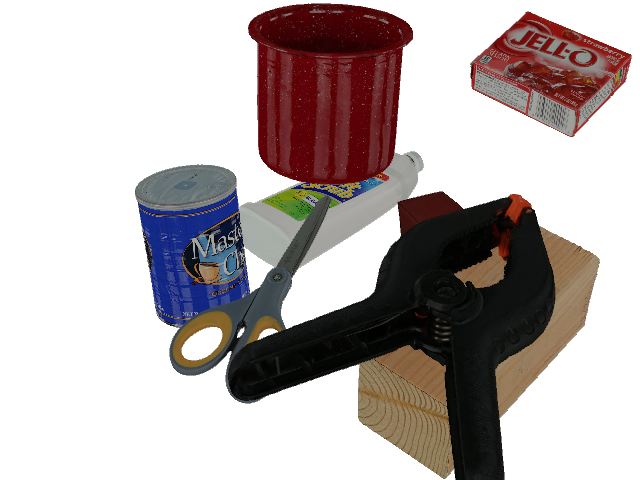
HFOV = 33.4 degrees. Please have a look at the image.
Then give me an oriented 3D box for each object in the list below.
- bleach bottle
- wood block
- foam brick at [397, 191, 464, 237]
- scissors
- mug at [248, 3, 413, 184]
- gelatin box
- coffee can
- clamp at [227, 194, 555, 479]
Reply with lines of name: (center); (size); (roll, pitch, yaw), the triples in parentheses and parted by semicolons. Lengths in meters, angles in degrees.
bleach bottle: (0.025, -0.052, 1.302); (0.250, 0.068, 0.103); (-30, 44, -33)
wood block: (0.130, 0.079, 0.870); (0.091, 0.090, 0.205); (31, 52, 29)
foam brick: (0.114, -0.002, 1.088); (0.053, 0.078, 0.051); (-16, 30, -15)
scissors: (-0.052, 0.036, 0.799); (0.096, 0.201, 0.016); (1, -44, 10)
mug: (0.009, -0.090, 0.627); (0.093, 0.081, 0.117); (12, 31, 17)
gelatin box: (0.164, -0.121, 0.764); (0.089, 0.030, 0.073); (32, 58, 27)
coffee can: (-0.130, 0.005, 1.102); (0.103, 0.140, 0.103); (-4, 26, 2)
clamp: (0.058, 0.041, 0.458); (0.120, 0.039, 0.171); (36, 54, 23)
